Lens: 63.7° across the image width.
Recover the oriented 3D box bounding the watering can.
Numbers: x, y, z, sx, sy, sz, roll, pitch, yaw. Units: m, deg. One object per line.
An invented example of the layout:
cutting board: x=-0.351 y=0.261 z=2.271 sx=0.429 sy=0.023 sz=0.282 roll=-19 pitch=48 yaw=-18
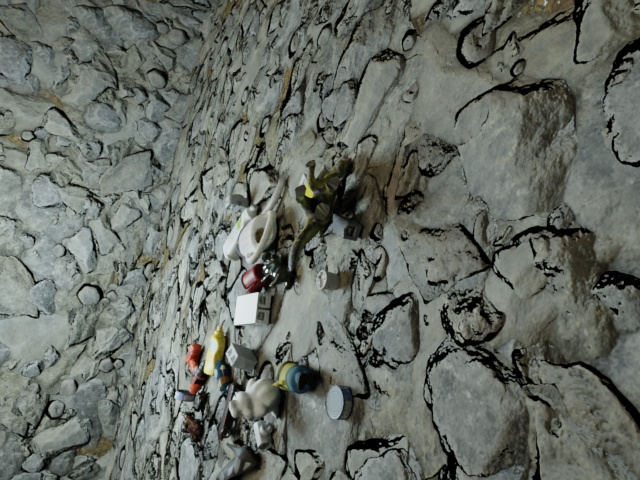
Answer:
watering can: x=-0.217 y=-0.058 z=1.944 sx=0.103 sy=0.355 sz=0.221 roll=27 pitch=-29 yaw=-21

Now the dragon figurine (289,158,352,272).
dragon figurine: x=0.005 y=-0.075 z=1.496 sx=0.122 sy=0.415 sz=0.239 roll=16 pitch=-16 yaw=18

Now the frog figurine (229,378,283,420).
frog figurine: x=-0.203 y=0.492 z=1.603 sx=0.159 sy=0.120 sz=0.140 roll=14 pitch=31 yaw=-30
